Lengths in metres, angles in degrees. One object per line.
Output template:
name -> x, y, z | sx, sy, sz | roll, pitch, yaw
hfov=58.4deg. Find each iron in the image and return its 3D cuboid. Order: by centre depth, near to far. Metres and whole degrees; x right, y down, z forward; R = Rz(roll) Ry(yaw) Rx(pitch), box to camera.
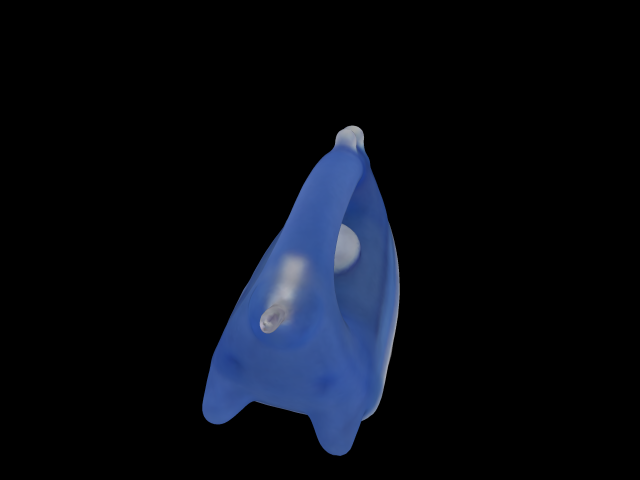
iron -> 0.004, 0.001, 0.400 | 0.118, 0.141, 0.258 | 11, 51, 9
